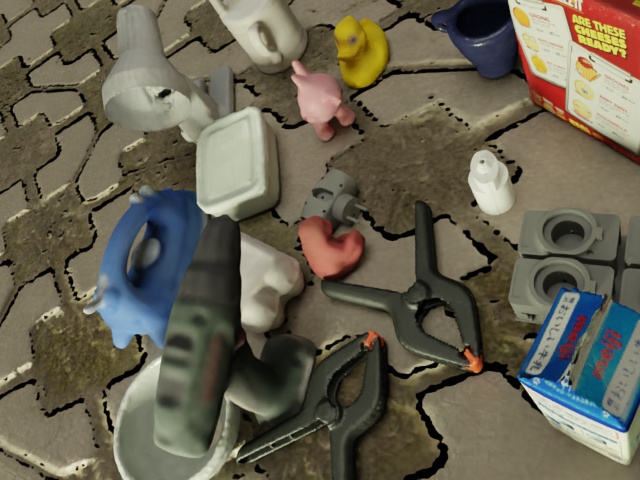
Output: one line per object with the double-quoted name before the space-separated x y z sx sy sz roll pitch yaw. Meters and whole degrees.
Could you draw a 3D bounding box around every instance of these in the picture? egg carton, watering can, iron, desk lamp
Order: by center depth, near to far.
"egg carton" -0.095 0.052 0.737 0.149 0.070 0.107 23 77 35
"iron" -0.236 0.014 0.789 0.118 0.142 0.258 -5 62 26
"desk lamp" -0.232 -0.239 0.879 0.117 0.214 0.203 -18 57 19
"watering can" -0.109 -0.365 0.893 0.101 0.195 0.172 -40 53 4

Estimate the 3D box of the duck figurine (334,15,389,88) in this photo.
"duck figurine" 0.053 -0.287 0.831 0.077 0.086 0.104 6 67 31

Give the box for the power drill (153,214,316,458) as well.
"power drill" -0.087 0.116 0.610 0.075 0.209 0.230 2 66 30

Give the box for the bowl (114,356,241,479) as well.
"bowl" -0.156 0.218 0.676 0.167 0.075 0.167 -13 59 22

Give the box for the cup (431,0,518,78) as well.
"cup" 0.203 -0.254 0.726 0.117 0.095 0.092 16 73 34

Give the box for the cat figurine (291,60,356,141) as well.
"cat figurine" -0.005 -0.204 0.797 0.067 0.118 0.127 -33 53 9

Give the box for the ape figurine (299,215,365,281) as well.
"ape figurine" 0.006 0.002 0.695 0.077 0.092 0.076 22 76 35
